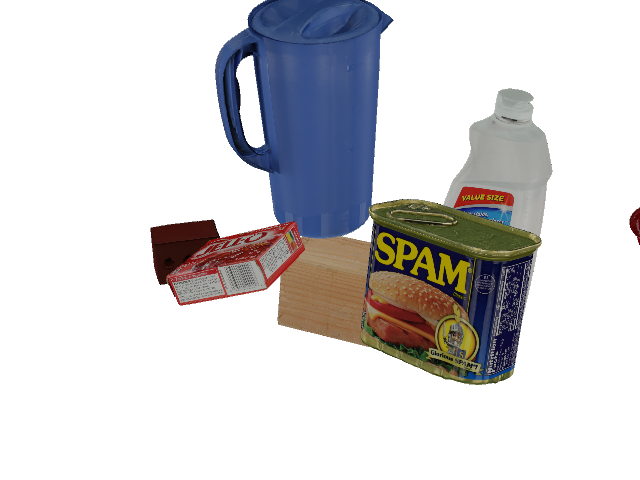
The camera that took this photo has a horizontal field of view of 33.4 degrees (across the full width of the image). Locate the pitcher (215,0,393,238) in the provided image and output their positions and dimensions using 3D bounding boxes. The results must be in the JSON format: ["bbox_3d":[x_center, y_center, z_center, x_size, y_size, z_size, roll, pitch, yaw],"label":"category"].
[{"bbox_3d":[-0.011,-0.124,1.105,0.149,0.243,0.144,10,36,16],"label":"pitcher"}]

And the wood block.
[{"bbox_3d":[0.065,0.062,1.183,0.206,0.091,0.090,13,23,18],"label":"wood block"}]

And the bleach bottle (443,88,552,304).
[{"bbox_3d":[0.143,-0.013,0.935,0.103,0.251,0.067,27,36,33],"label":"bleach bottle"}]

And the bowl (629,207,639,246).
[{"bbox_3d":[0.412,0.010,1.146,0.162,0.055,0.162,-1,26,0],"label":"bowl"}]

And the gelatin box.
[{"bbox_3d":[-0.067,0.018,0.850,0.089,0.030,0.073,-12,18,30],"label":"gelatin box"}]

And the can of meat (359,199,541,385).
[{"bbox_3d":[0.072,0.029,0.629,0.102,0.084,0.057,21,23,40],"label":"can of meat"}]

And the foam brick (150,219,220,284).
[{"bbox_3d":[-0.156,0.013,1.239,0.078,0.053,0.051,-8,27,-9],"label":"foam brick"}]
